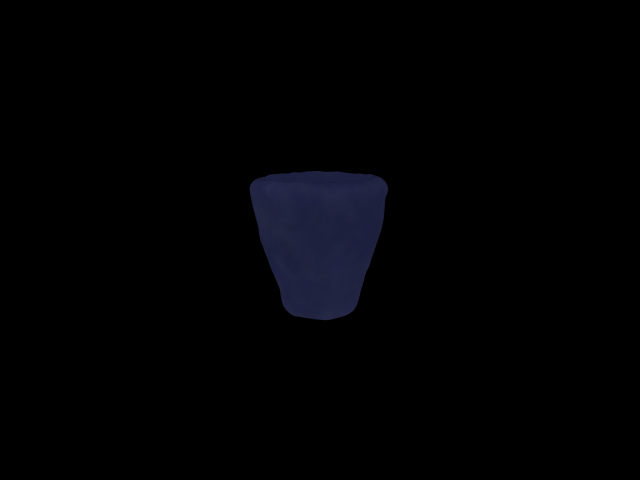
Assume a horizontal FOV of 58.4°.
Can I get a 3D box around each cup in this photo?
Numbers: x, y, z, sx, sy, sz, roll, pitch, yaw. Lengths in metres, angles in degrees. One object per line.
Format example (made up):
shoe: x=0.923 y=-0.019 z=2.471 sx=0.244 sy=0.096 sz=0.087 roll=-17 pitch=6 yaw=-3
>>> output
cup: x=0.004 y=0.001 z=0.400 sx=0.091 sy=0.095 sz=0.118 roll=4 pitch=12 yaw=19
